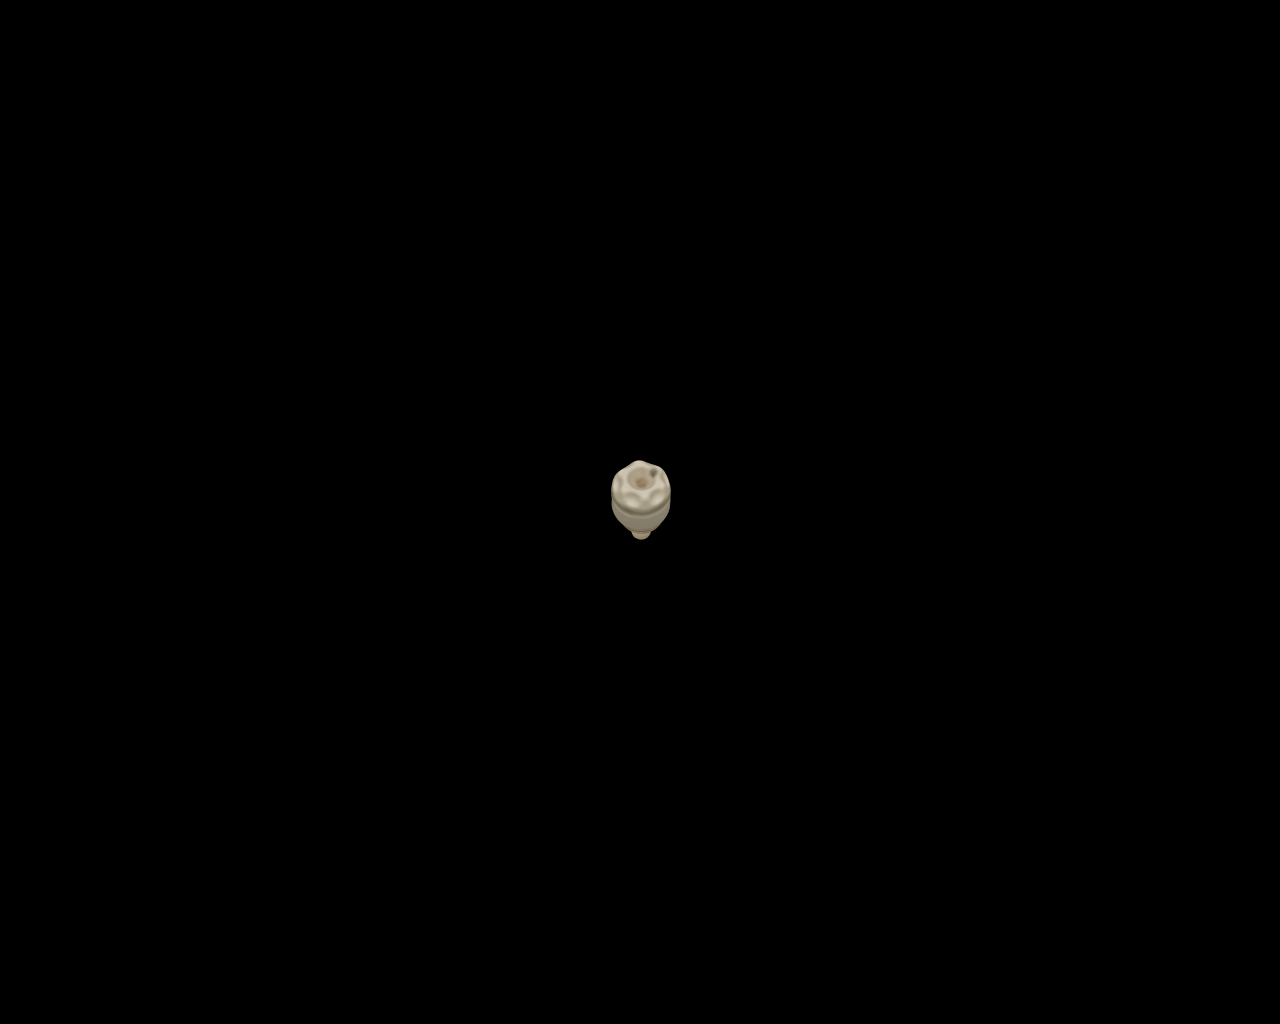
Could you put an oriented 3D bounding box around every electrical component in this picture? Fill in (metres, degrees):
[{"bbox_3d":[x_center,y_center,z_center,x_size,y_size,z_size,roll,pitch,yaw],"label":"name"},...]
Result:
[{"bbox_3d":[0.001,-0.003,0.650,0.035,0.035,0.061,0,-35,0],"label":"electrical component"}]
